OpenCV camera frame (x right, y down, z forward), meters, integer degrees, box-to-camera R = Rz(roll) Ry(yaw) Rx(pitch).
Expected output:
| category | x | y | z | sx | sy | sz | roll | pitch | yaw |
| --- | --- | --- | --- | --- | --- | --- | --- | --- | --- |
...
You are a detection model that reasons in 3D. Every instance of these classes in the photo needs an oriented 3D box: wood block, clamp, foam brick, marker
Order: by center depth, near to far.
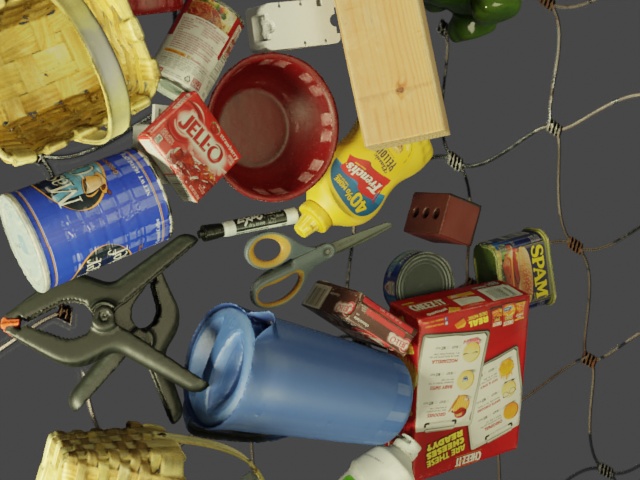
| category | x | y | z | sx | sy | sz | roll | pitch | yaw |
| --- | --- | --- | --- | --- | --- | --- | --- | --- | --- |
| clamp | -0.212 | 0.088 | 1.082 | 0.209 | 0.036 | 0.164 | -10 | 79 | -13 |
| clamp | -0.201 | 0.109 | 1.124 | 0.120 | 0.039 | 0.171 | 3 | 85 | -29 |
| wood block | 0.075 | -0.208 | 1.156 | 0.091 | 0.090 | 0.206 | -11 | 90 | 10 |
| marker | -0.080 | -0.017 | 1.191 | 0.120 | 0.020 | 0.020 | -12 | 100 | -28 |
| foam brick | 0.147 | -0.026 | 1.283 | 0.051 | 0.078 | 0.053 | 18 | 84 | -28 |

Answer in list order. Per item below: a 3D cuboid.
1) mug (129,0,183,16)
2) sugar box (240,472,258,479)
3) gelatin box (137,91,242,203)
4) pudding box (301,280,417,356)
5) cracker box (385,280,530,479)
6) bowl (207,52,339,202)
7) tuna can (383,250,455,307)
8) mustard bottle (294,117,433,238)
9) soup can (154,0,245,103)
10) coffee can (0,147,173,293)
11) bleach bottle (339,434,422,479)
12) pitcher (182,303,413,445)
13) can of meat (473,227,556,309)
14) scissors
| category | x | y | z | sx | sy | sz | roll | pitch | yaw |
| --- | --- | --- | --- | --- | --- | --- | --- | --- | --- |
| mug | -0.178 | -0.271 | 1.083 | 0.117 | 0.093 | 0.081 | -33 | 120 | -61 |
| sugar box | -0.060 | 0.362 | 1.220 | 0.093 | 0.048 | 0.176 | -41 | 113 | -20 |
| gelatin box | -0.131 | -0.094 | 1.075 | 0.073 | 0.030 | 0.089 | -49 | 122 | -26 |
| pudding box | 0.044 | 0.088 | 1.215 | 0.090 | 0.114 | 0.039 | 36 | 81 | -26 |
| cracker box | 0.163 | 0.166 | 1.290 | 0.163 | 0.072 | 0.214 | -11 | 113 | -28 |
| bowl | -0.061 | -0.123 | 1.171 | 0.161 | 0.055 | 0.162 | -3 | 96 | -29 |
| tuna can | 0.120 | 0.055 | 1.300 | 0.086 | 0.034 | 0.086 | -3 | 96 | -29 |
| mustard bottle | 0.041 | -0.073 | 1.231 | 0.191 | 0.058 | 0.096 | -45 | 114 | -18 |
| soup can | -0.131 | -0.199 | 1.118 | 0.068 | 0.069 | 0.102 | 31 | 80 | -28 |
| coffee can | -0.231 | -0.021 | 1.058 | 0.140 | 0.103 | 0.103 | -24 | 106 | -26 |
| bleach bottle | 0.032 | 0.322 | 1.185 | 0.250 | 0.103 | 0.068 | -48 | 126 | -19 |
| pitcher | -0.025 | 0.164 | 1.176 | 0.242 | 0.149 | 0.145 | 17 | 79 | -35 |
| can of meat | 0.246 | 0.043 | 1.357 | 0.083 | 0.058 | 0.102 | -14 | 101 | -25 |
| scissors | -0.008 | 0.002 | 1.234 | 0.201 | 0.016 | 0.096 | -38 | 111 | -21 |
